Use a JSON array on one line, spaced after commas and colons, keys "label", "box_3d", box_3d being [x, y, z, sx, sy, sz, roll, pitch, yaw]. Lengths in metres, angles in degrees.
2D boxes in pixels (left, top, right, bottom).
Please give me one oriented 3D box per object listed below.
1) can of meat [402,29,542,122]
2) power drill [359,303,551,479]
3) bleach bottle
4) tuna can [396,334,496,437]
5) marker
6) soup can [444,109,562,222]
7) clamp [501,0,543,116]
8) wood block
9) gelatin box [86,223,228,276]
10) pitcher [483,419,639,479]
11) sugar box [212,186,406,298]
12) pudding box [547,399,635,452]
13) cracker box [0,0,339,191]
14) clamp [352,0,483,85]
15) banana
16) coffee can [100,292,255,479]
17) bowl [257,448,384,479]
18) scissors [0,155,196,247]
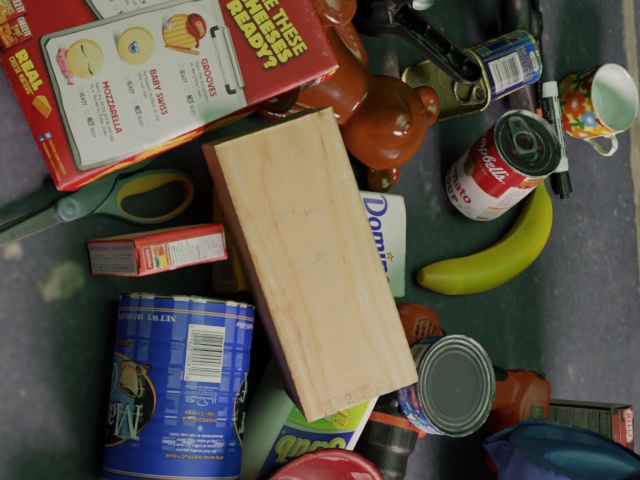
[{"label": "can of meat", "box_3d": [0.141, -0.151, 0.980, 0.083, 0.102, 0.057, -26, 101, -35]}, {"label": "power drill", "box_3d": [0.120, 0.166, 0.967, 0.187, 0.057, 0.184, 21, 77, -32]}, {"label": "bleach bottle", "box_3d": [-0.029, 0.190, 0.861, 0.102, 0.068, 0.250, 34, 71, -29]}, {"label": "tuna can", "box_3d": [0.107, 0.123, 0.909, 0.086, 0.034, 0.086, 4, 83, -33]}, {"label": "marker", "box_3d": [0.242, -0.102, 1.095, 0.020, 0.020, 0.121, -11, 92, -35]}, {"label": "soup can", "box_3d": [0.166, -0.066, 0.979, 0.068, 0.102, 0.068, 8, 65, -18]}, {"label": "clamp", "box_3d": [0.200, -0.218, 1.045, 0.164, 0.036, 0.210, -40, 126, -62]}, {"label": "wood block", "box_3d": [-0.008, 0.014, 0.782, 0.090, 0.091, 0.206, -19, 99, -9]}, {"label": "gelatin box", "box_3d": [-0.122, 0.008, 0.792, 0.073, 0.089, 0.030, -11, 94, -35]}, {"label": "pitcher", "box_3d": [0.208, 0.293, 0.932, 0.144, 0.149, 0.243, 5, 106, -32]}, {"label": "sugar box", "box_3d": [-0.006, 0.001, 0.900, 0.175, 0.048, 0.093, 3, 85, -33]}, {"label": "pudding box", "box_3d": [0.246, 0.199, 1.017, 0.039, 0.114, 0.090, 3, 85, -39]}, {"label": "cracker box", "box_3d": [-0.116, -0.150, 0.756, 0.213, 0.072, 0.164, -24, 94, -1]}, {"label": "clamp", "box_3d": [0.068, -0.193, 0.910, 0.039, 0.172, 0.120, -42, 135, -31]}, {"label": "banana", "box_3d": [0.171, 0.007, 1.031, 0.069, 0.037, 0.197, 48, 58, 3]}, {"label": "coffee can", "box_3d": [-0.104, 0.114, 0.789, 0.102, 0.103, 0.140, 9, 81, -34]}, {"label": "bowl", "box_3d": [-0.019, 0.228, 0.798, 0.161, 0.055, 0.162, -6, 100, -39]}, {"label": "scissors", "box_3d": [-0.186, -0.043, 0.798, 0.201, 0.016, 0.096, -8, 89, -35]}]
